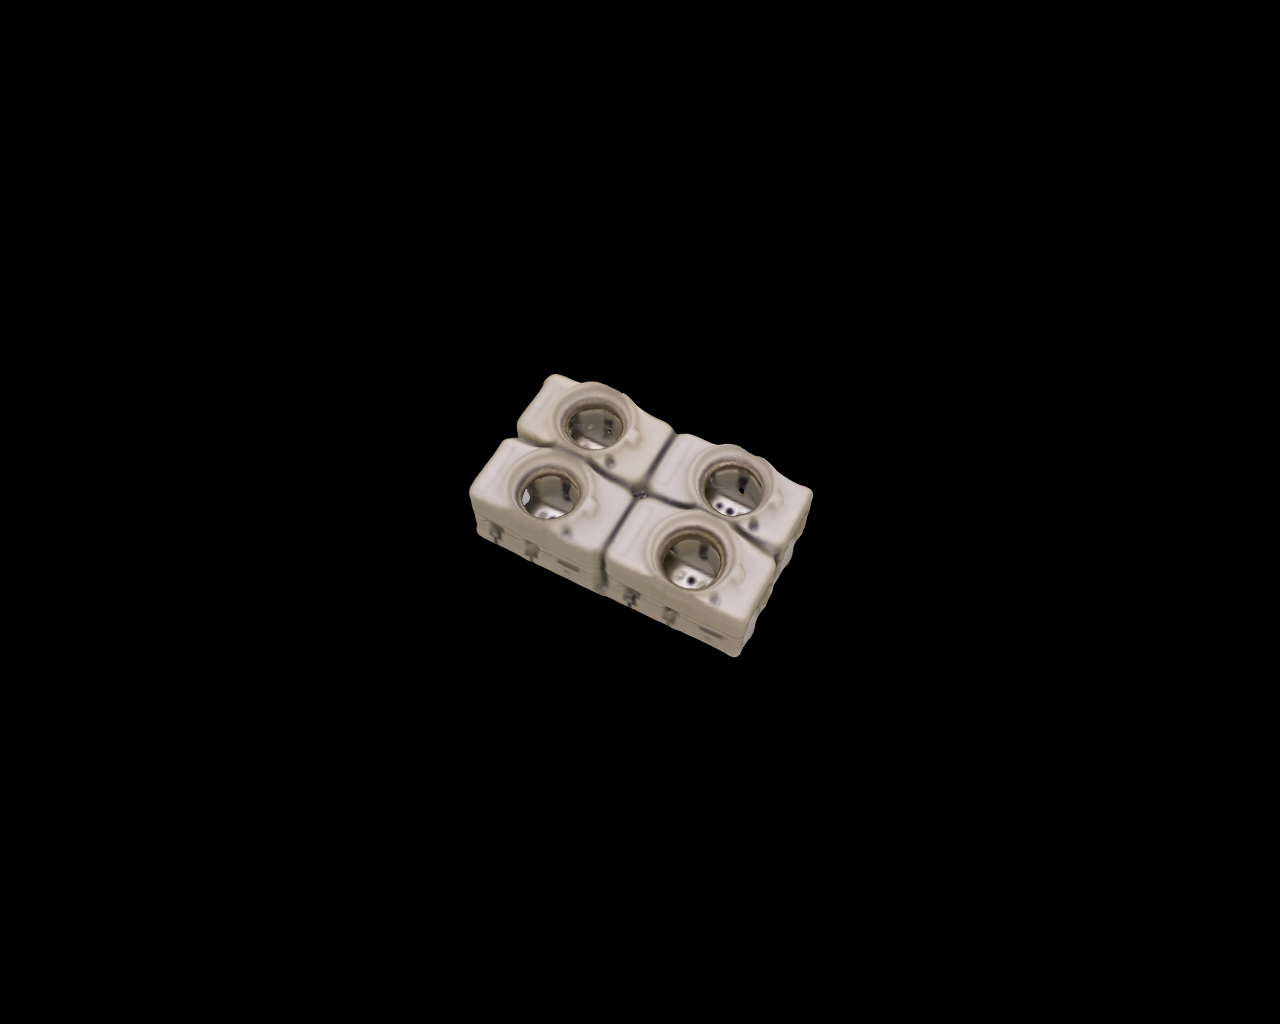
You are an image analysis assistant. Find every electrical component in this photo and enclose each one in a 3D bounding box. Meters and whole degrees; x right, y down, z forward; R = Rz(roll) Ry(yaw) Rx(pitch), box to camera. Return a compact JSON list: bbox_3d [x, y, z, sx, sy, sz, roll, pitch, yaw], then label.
[{"bbox_3d":[0.001,-0.003,0.650,0.186,0.105,0.060,25,-27,14],"label":"electrical component"}]
